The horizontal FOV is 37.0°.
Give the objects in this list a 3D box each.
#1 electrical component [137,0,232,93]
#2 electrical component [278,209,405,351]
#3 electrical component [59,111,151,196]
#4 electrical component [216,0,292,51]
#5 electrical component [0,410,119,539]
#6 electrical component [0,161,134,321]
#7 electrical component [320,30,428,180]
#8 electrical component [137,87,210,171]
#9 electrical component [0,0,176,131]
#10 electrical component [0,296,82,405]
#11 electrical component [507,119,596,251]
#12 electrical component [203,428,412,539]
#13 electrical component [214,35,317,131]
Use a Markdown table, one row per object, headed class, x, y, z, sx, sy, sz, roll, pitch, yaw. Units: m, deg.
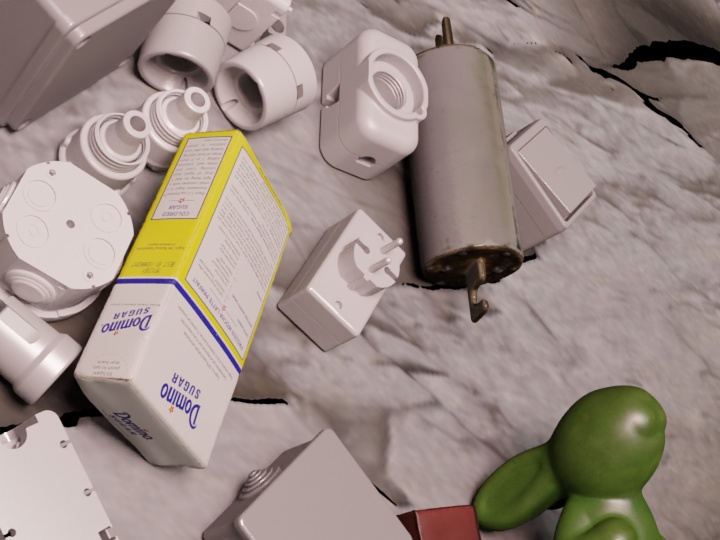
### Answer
| class | x | y | z | sx | sy | sz | roll | pitch | yaw |
| --- | --- | --- | --- | --- | --- | --- | --- | --- | --- |
| electrical component | -0.114 | -0.145 | 0.695 | 0.055 | 0.055 | 0.047 | 24 | 60 | -30 |
| electrical component | 0.000 | 0.000 | 0.705 | 0.047 | 0.076 | 0.083 | 44 | 48 | -15 |
| electrical component | -0.144 | -0.072 | 0.629 | 0.048 | 0.062 | 0.048 | 18 | 60 | -33 |
| electrical component | -0.080 | -0.214 | 0.749 | 0.061 | 0.062 | 0.096 | 28 | 54 | -27 |
| electrical component | -0.162 | 0.123 | 0.526 | 0.050 | 0.056 | 0.089 | -25 | 87 | -44 |
| electrical component | -0.169 | -0.016 | 0.590 | 0.080 | 0.051 | 0.080 | 18 | 60 | -33 |
| electrical component | 0.010 | -0.122 | 0.783 | 0.054 | 0.059 | 0.095 | 19 | 59 | -32 |
| electrical component | -0.115 | -0.091 | 0.662 | 0.043 | 0.062 | 0.043 | 18 | 59 | -32 |
| electrical component | -0.164 | -0.146 | 0.616 | 0.056 | 0.109 | 0.108 | 49 | 47 | -7 |
| electrical component | -0.177 | 0.041 | 0.566 | 0.046 | 0.040 | 0.040 | 43 | 49 | -9 |
| electrical component | 0.137 | -0.075 | 0.864 | 0.096 | 0.061 | 0.062 | 54 | 47 | -6 |
| electrical component | -0.031 | 0.156 | 0.625 | 0.099 | 0.048 | 0.100 | 54 | 47 | -6 |
| electrical component | -0.065 | -0.125 | 0.726 | 0.047 | 0.055 | 0.055 | -36 | 95 | -40 |
